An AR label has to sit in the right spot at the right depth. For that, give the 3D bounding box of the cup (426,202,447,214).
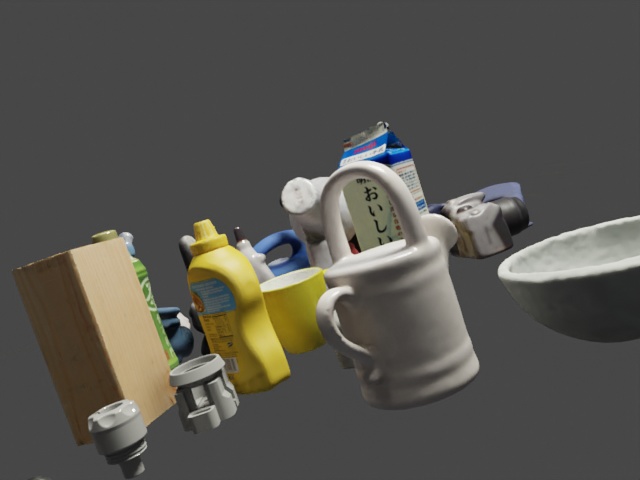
[{"bbox_3d":[0.211,-0.017,1.111,0.117,0.095,0.091,-18,4,2],"label":"cup"}]

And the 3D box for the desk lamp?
[{"bbox_3d":[0.008,0.003,0.901,0.117,0.213,0.203,-17,4,13],"label":"desk lamp"}]

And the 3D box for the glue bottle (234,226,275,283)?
[{"bbox_3d":[-0.120,0.058,1.027,0.078,0.173,0.037,-18,4,2],"label":"glue bottle"}]

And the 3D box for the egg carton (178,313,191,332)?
[{"bbox_3d":[-0.296,0.174,0.990,0.150,0.069,0.107,-20,4,-15],"label":"egg carton"}]

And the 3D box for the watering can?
[{"bbox_3d":[0.058,0.028,0.481,0.100,0.194,0.173,-16,5,24],"label":"watering can"}]

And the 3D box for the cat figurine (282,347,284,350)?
[{"bbox_3d":[-0.103,0.099,0.792,0.067,0.118,0.127,-19,4,-10],"label":"cat figurine"}]

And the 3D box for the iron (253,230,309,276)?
[{"bbox_3d":[-0.090,0.053,1.185,0.259,0.141,0.118,-21,5,-36],"label":"iron"}]

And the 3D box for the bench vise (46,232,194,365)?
[{"bbox_3d":[-0.293,0.105,0.833,0.121,0.220,0.208,-16,5,25],"label":"bench vise"}]

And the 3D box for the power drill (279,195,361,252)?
[{"bbox_3d":[0.027,-0.014,1.084,0.228,0.208,0.076,-14,6,45],"label":"power drill"}]

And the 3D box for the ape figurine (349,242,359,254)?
[{"bbox_3d":[0.055,0.045,0.988,0.076,0.092,0.077,-22,6,-40],"label":"ape figurine"}]

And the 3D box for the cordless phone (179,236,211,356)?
[{"bbox_3d":[-0.169,0.076,0.919,0.094,0.185,0.147,-19,4,-4],"label":"cordless phone"}]

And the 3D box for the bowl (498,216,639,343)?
[{"bbox_3d":[0.232,0.035,0.452,0.167,0.075,0.167,-18,4,2],"label":"bowl"}]

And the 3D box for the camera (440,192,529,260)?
[{"bbox_3d":[0.286,-0.036,0.977,0.137,0.101,0.143,-19,4,-6],"label":"camera"}]

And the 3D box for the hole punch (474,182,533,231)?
[{"bbox_3d":[0.340,-0.057,1.092,0.108,0.091,0.101,-17,4,21],"label":"hole punch"}]
